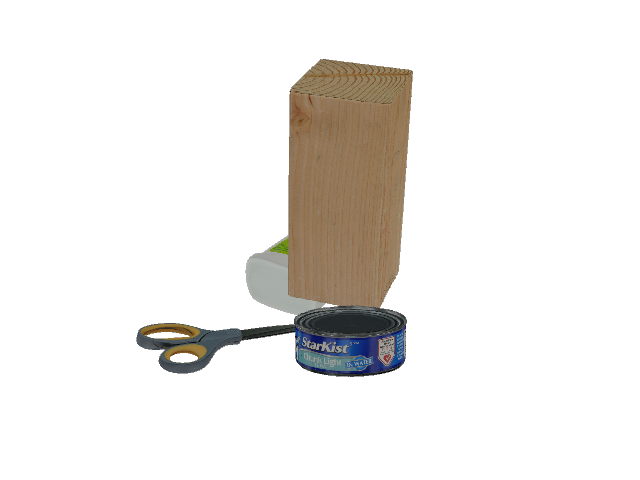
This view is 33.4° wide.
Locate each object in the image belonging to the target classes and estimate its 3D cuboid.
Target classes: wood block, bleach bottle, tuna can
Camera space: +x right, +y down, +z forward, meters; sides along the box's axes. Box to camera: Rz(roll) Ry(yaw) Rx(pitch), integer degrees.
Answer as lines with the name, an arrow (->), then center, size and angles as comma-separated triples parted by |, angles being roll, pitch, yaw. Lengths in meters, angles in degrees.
wood block -> 0.026, -0.050, 0.977 | 0.091, 0.206, 0.090 | 10, 30, 15
bleach bottle -> 0.020, 0.000, 1.321 | 0.103, 0.068, 0.250 | 17, 36, 28
tuna can -> 0.023, 0.076, 0.811 | 0.086, 0.034, 0.086 | -1, 10, 0

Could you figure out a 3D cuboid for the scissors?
scissors -> -0.102, 0.117, 1.186 | 0.201, 0.016, 0.096 | 3, 27, -17
